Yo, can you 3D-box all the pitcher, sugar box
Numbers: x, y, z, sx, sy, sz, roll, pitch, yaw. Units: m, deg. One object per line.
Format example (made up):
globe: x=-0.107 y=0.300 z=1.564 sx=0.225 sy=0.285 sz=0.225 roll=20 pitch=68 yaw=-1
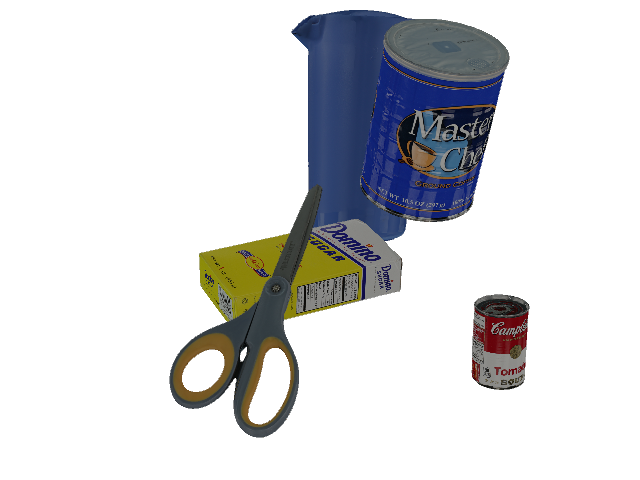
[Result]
pitcher: x=0.057 y=-0.125 z=1.158 sx=0.149 sy=0.243 sz=0.144 roll=9 pitch=12 yaw=28
sugar box: x=-0.019 y=0.030 z=1.032 sx=0.176 sy=0.048 sz=0.093 roll=-15 pitch=34 yaw=-22

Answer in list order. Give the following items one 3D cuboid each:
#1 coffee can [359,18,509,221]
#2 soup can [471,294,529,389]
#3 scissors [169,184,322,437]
coffee can: x=0.094 y=-0.102 z=0.902 sx=0.102 sy=0.140 sz=0.103 roll=6 pitch=35 yaw=-4
soup can: x=0.225 y=0.127 z=1.340 sx=0.068 sy=0.102 sz=0.068 roll=-1 pitch=19 yaw=0
scissors: x=-0.050 y=0.043 z=0.743 sx=0.096 sy=0.201 sz=0.016 roll=-1 pitch=-35 yaw=6
